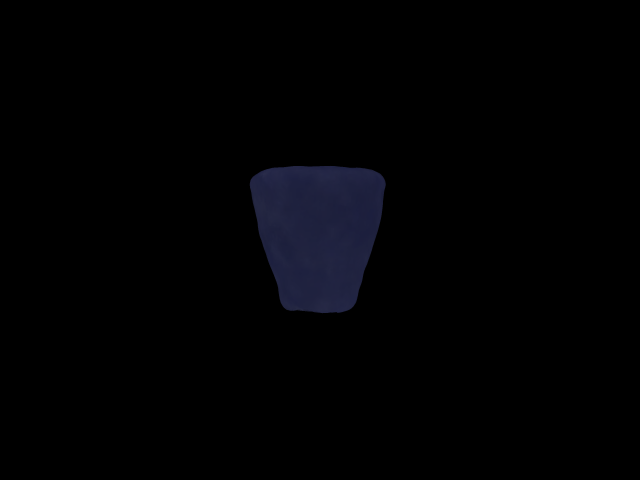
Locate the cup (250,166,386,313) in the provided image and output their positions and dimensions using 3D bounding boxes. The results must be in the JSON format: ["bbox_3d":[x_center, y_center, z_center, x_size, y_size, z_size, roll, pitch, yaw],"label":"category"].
[{"bbox_3d":[0.004,0.001,0.400,0.091,0.095,0.118,0,0,24],"label":"cup"}]
